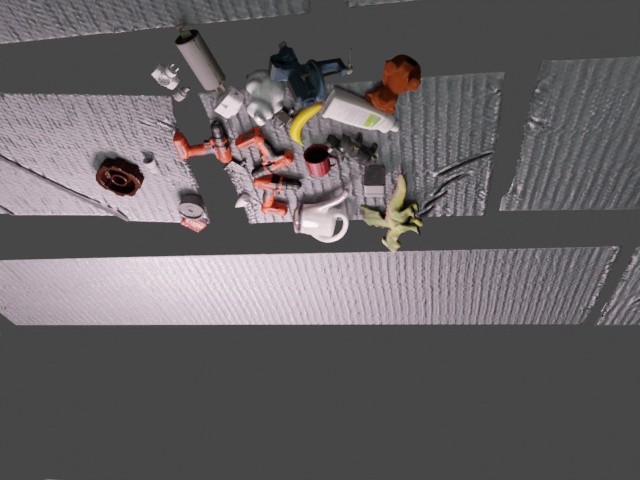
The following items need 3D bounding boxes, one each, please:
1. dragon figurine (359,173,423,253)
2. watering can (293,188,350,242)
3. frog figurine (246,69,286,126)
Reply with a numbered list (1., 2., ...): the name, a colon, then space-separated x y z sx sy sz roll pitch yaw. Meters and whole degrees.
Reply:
1. dragon figurine: 0.266 -0.101 2.013 0.242 0.125 0.402 -4 132 25
2. watering can: 0.006 -0.102 2.024 0.224 0.106 0.339 6 143 -1
3. frog figurine: -0.171 -0.437 1.572 0.122 0.163 0.135 -17 137 24
